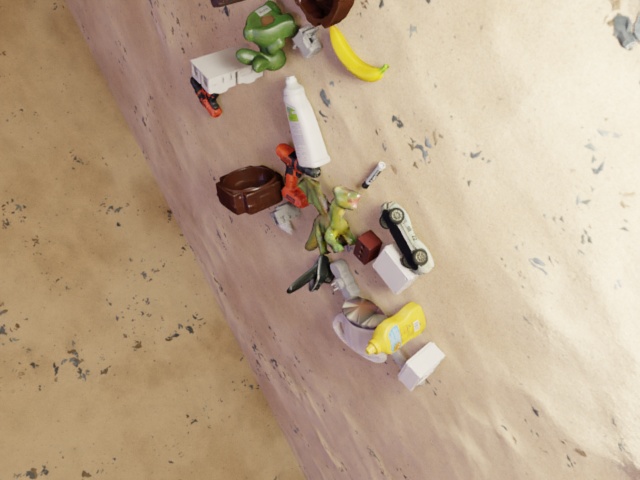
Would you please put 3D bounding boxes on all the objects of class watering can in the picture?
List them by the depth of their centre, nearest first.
[{"bbox_3d":[0.176,0.305,1.597,0.350,0.106,0.219,23,136,34],"label":"watering can"}]

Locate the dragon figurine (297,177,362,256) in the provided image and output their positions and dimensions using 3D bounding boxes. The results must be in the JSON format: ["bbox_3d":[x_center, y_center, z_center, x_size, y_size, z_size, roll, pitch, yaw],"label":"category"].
[{"bbox_3d":[0.005,-0.077,1.525,0.408,0.123,0.242,-8,104,60],"label":"dragon figurine"}]
